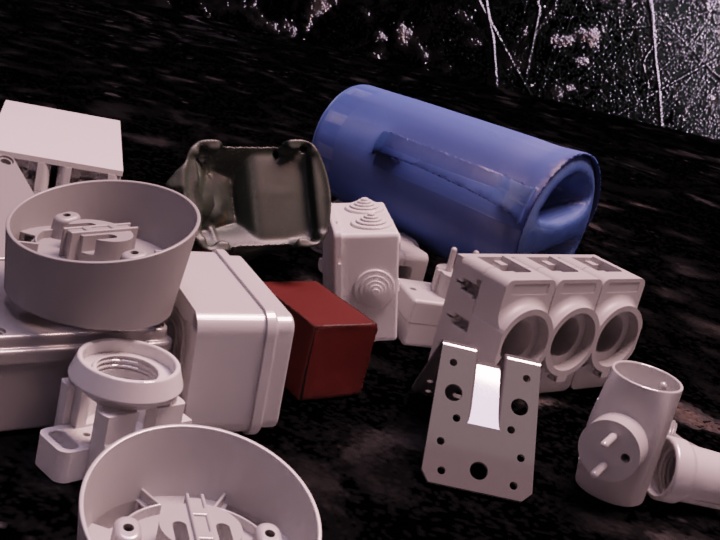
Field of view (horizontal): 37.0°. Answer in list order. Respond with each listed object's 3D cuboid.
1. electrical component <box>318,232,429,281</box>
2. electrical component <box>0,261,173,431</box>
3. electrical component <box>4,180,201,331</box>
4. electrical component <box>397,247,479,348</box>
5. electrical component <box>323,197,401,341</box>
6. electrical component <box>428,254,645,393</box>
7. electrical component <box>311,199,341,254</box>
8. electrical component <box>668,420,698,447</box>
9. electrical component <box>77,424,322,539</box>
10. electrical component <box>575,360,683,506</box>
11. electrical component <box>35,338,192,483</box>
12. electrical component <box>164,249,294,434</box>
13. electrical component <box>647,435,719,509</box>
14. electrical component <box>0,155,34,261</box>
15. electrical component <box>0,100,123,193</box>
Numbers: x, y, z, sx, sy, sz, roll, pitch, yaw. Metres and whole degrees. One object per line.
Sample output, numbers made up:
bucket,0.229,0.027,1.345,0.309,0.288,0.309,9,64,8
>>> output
electrical component,0.014,-0.006,0.909,0.056,0.050,0.089,2,21,-33
electrical component,-0.180,0.039,0.603,0.109,0.056,0.109,-1,22,-39
electrical component,-0.140,-0.010,0.577,0.099,0.064,0.099,13,17,-4
electrical component,0.072,0.019,0.832,0.083,0.075,0.047,8,18,-20
electrical component,0.000,0.000,0.801,0.048,0.099,0.099,-2,19,-7
electrical component,0.134,0.040,0.790,0.150,0.089,0.062,0,22,-38
electrical component,-0.024,-0.039,1.001,0.044,0.044,0.065,19,22,16
electrical component,0.187,0.108,0.697,0.062,0.048,0.048,27,19,9
electrical component,-0.067,0.115,0.439,0.099,0.064,0.099,12,17,-4
electrical component,0.153,0.101,0.633,0.043,0.077,0.079,23,19,26
electrical component,-0.122,0.071,0.548,0.058,0.057,0.078,28,22,39
electrical component,-0.088,0.040,0.637,0.057,0.078,0.113,2,21,-26
electrical component,0.204,0.126,0.661,0.046,0.040,0.040,15,16,-13
electrical component,-0.258,-0.021,0.681,0.109,0.056,0.108,-3,46,-44
electrical component,-0.267,-0.091,0.940,0.105,0.060,0.186,9,18,-16
